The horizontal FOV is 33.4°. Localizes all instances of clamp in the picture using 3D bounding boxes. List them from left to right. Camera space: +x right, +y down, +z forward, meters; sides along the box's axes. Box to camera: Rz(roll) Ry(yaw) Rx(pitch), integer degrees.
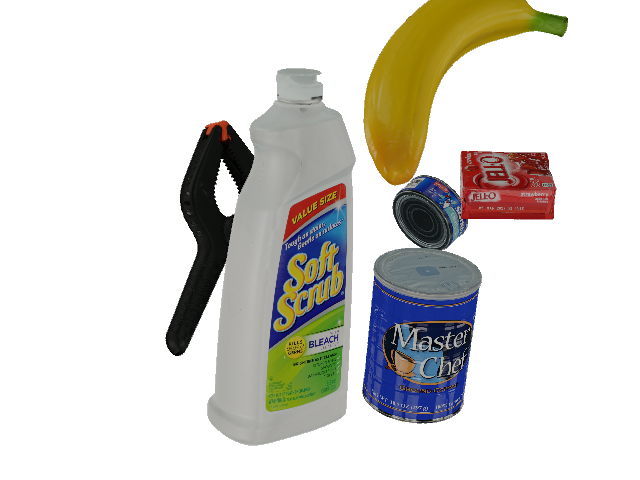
[{"bbox_3d":[-0.073,-0.005,0.992,0.164,0.210,0.036,-3,0,-36],"label":"clamp"}]

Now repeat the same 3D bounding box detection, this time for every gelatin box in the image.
[{"bbox_3d":[0.151,-0.046,0.871,0.073,0.030,0.089,2,24,7],"label":"gelatin box"}]

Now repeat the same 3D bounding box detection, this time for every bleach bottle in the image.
[{"bbox_3d":[-0.025,0.009,0.737,0.102,0.251,0.068,-10,21,-35],"label":"bleach bottle"}]

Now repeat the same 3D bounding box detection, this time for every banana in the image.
[{"bbox_3d":[0.070,-0.102,0.600,0.070,0.037,0.197,29,50,22],"label":"banana"}]

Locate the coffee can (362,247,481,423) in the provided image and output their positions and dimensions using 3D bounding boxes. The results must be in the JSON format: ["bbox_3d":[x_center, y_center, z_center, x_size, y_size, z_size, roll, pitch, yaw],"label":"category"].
[{"bbox_3d":[0.097,0.091,1.040,0.103,0.140,0.103,3,24,-2],"label":"coffee can"}]

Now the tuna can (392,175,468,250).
[{"bbox_3d":[0.125,-0.030,1.227,0.033,0.086,0.086,-40,24,-32],"label":"tuna can"}]
